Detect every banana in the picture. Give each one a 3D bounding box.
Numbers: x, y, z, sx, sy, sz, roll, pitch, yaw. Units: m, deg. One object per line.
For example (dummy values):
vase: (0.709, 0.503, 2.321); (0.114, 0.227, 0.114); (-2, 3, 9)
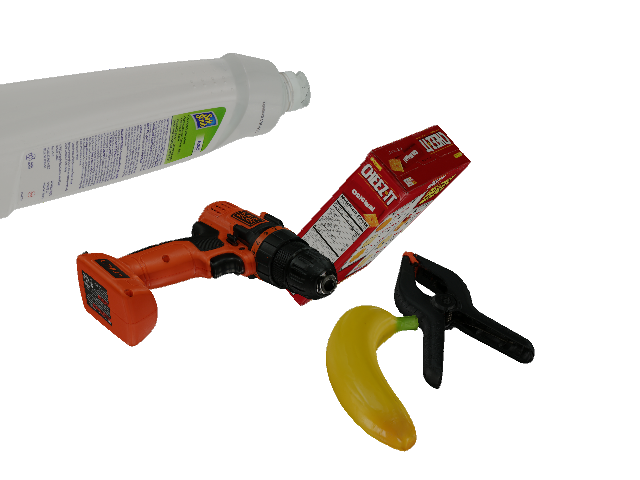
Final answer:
banana: (0.037, 0.090, 0.786); (0.069, 0.037, 0.197); (2, 22, 5)

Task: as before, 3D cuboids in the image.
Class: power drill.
power drill: (-0.102, 0.030, 0.931); (0.187, 0.057, 0.185); (-19, 28, -33)

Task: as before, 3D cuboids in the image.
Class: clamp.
clamp: (0.135, 0.075, 1.073); (0.120, 0.039, 0.171); (-1, 44, -21)

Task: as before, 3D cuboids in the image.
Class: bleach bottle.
bleach bottle: (-0.128, -0.086, 0.791); (0.250, 0.068, 0.103); (-14, -25, -23)

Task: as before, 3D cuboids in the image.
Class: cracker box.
cracker box: (0.056, -0.032, 1.257); (0.214, 0.072, 0.163); (-48, -12, 35)
